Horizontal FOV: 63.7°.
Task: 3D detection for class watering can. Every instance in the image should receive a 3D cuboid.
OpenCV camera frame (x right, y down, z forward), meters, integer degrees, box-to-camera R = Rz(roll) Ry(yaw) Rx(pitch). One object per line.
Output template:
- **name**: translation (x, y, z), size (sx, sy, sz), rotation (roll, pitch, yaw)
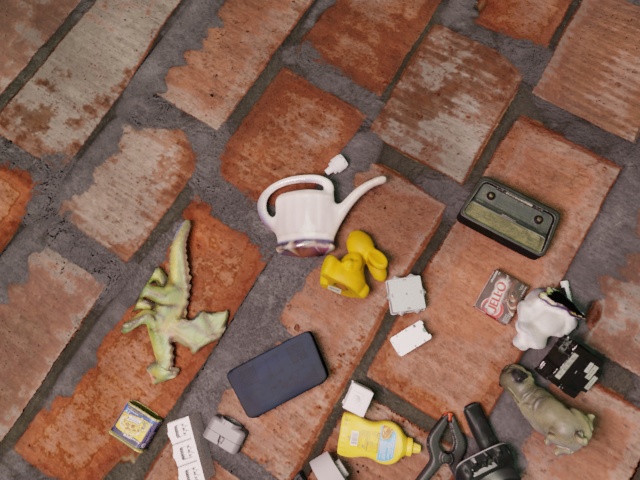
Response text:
- **watering can**: translation (0.004, -0.068, 1.344), size (0.347, 0.103, 0.227), rotation (-4, 75, 9)

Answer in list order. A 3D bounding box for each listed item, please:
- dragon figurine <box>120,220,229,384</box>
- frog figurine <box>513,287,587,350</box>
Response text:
- **dragon figurine**: translation (-0.352, 0.175, 1.336), size (0.242, 0.121, 0.413), rotation (29, 81, -6)
- **frog figurine**: translation (0.539, 0.199, 1.250), size (0.137, 0.125, 0.156), rotation (20, 120, -12)
